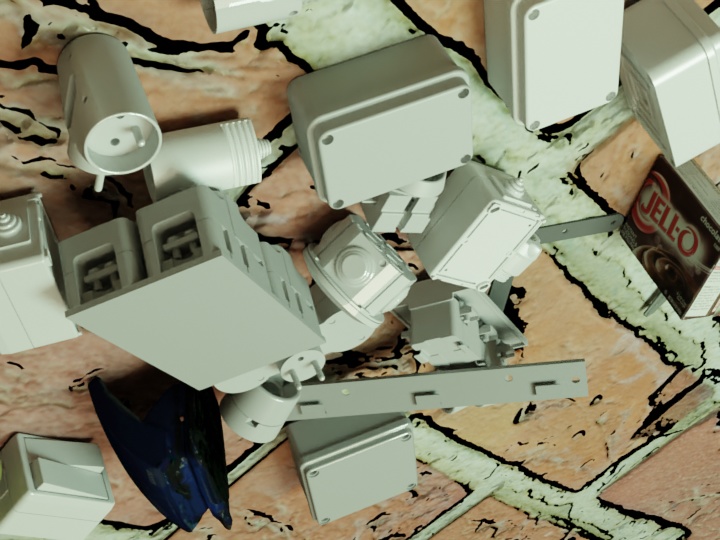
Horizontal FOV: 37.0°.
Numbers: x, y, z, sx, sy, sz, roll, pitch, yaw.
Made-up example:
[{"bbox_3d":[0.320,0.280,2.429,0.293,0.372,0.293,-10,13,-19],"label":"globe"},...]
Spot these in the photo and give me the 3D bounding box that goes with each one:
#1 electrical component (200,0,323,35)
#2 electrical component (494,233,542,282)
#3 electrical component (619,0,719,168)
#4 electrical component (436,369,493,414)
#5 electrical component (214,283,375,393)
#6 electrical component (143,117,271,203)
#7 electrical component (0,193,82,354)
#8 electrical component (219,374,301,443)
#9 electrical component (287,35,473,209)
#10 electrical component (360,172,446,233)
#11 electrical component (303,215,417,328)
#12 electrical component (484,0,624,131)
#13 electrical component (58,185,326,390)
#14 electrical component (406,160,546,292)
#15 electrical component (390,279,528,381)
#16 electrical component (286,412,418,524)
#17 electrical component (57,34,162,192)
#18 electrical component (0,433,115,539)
[{"bbox_3d":[-0.050,-0.165,0.617,0.081,0.043,0.043,-16,140,-15],"label":"electrical component"},{"bbox_3d":[0.116,-0.011,0.884,0.043,0.043,0.062,19,124,-42],"label":"electrical component"},{"bbox_3d":[0.229,-0.140,0.780,0.057,0.078,0.113,-29,141,6],"label":"electrical component"},{"bbox_3d":[0.103,0.108,1.007,0.055,0.045,0.045,-9,138,-23],"label":"electrical component"},{"bbox_3d":[-0.050,0.062,0.844,0.138,0.073,0.052,-22,141,-8],"label":"electrical component"},{"bbox_3d":[-0.097,-0.072,0.693,0.081,0.043,0.043,-14,139,-17],"label":"electrical component"},{"bbox_3d":[-0.221,0.000,0.682,0.061,0.061,0.096,-14,140,-7],"label":"electrical component"},{"bbox_3d":[-0.081,0.107,0.892,0.055,0.055,0.047,12,123,-39],"label":"electrical component"},{"bbox_3d":[0.016,-0.098,0.719,0.113,0.057,0.078,-20,141,-10],"label":"electrical component"},{"bbox_3d":[0.032,-0.059,0.782,0.066,0.048,0.055,0,141,-30],"label":"electrical component"},{"bbox_3d":[0.000,0.000,0.801,0.051,0.080,0.080,-43,139,10],"label":"electrical component"},{"bbox_3d":[0.130,-0.158,0.719,0.078,0.057,0.113,-21,141,-8],"label":"electrical component"},{"bbox_3d":[-0.109,0.015,0.732,0.105,0.060,0.186,-21,155,10],"label":"electrical component"},{"bbox_3d":[0.090,-0.041,0.822,0.062,0.061,0.096,14,126,-40],"label":"electrical component"},{"bbox_3d":[0.086,0.059,0.918,0.079,0.063,0.121,-15,147,24],"label":"electrical component"},{"bbox_3d":[-0.006,0.174,1.007,0.109,0.056,0.108,-20,141,-10],"label":"electrical component"},{"bbox_3d":[-0.149,-0.082,0.624,0.043,0.077,0.079,-3,136,-28],"label":"electrical component"},{"bbox_3d":[-0.242,0.174,0.865,0.096,0.061,0.061,21,121,-43],"label":"electrical component"}]
